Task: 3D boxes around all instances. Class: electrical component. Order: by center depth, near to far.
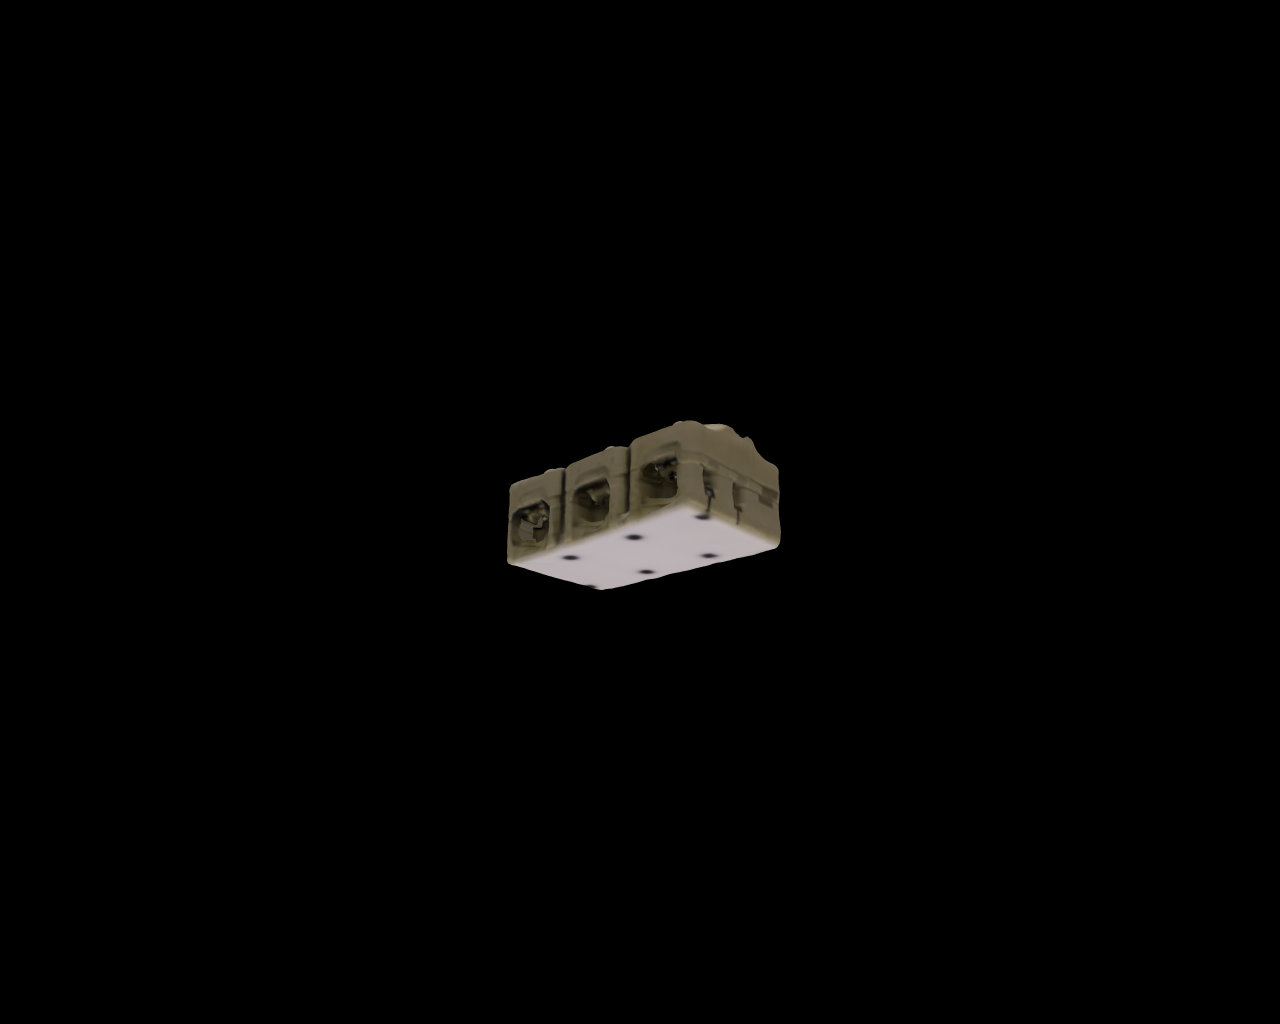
[{"bbox_3d":[0.001,-0.003,0.650,0.150,0.062,0.089,-17,-27,38],"label":"electrical component"}]
